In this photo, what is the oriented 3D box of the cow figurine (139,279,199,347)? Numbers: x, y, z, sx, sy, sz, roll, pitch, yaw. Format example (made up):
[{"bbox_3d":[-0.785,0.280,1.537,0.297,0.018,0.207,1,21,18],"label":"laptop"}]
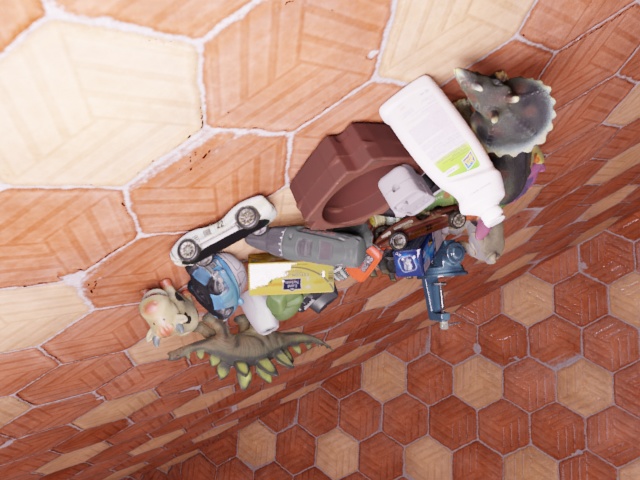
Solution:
[{"bbox_3d":[-0.293,0.145,1.041,0.085,0.127,0.194,-29,161,-3],"label":"cow figurine"}]

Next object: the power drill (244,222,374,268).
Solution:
[{"bbox_3d":[-0.002,-0.003,1.042,0.232,0.086,0.207,9,-175,27],"label":"power drill"}]

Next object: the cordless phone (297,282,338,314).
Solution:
[{"bbox_3d":[-0.061,0.128,1.362,0.184,0.089,0.146,4,146,-33],"label":"cordless phone"}]

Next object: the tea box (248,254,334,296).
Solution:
[{"bbox_3d":[-0.061,0.066,1.088,0.170,0.068,0.098,-3,-170,-6],"label":"tea box"}]

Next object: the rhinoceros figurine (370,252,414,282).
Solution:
[{"bbox_3d":[0.210,0.055,1.450,0.190,0.112,0.073,4,164,-32],"label":"rhinoceros figurine"}]

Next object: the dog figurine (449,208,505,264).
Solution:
[{"bbox_3d":[0.409,-0.058,1.272,0.121,0.172,0.190,3,125,-36],"label":"dog figurine"}]

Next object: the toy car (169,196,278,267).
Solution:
[{"bbox_3d":[-0.167,-0.011,0.930,0.202,0.056,0.073,-28,165,6],"label":"toy car"}]

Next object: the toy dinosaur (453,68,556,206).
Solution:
[{"bbox_3d":[0.307,-0.140,0.931,0.131,0.192,0.404,-18,135,2],"label":"toy dinosaur"}]

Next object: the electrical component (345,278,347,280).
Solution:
[{"bbox_3d":[0.085,0.066,1.404,0.102,0.045,0.078,-37,155,23],"label":"electrical component"}]

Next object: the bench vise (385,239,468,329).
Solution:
[{"bbox_3d":[0.274,0.096,1.307,0.129,0.240,0.224,-3,174,-33],"label":"bench vise"}]

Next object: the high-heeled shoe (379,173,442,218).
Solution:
[{"bbox_3d":[0.192,-0.125,1.061,0.249,0.086,0.145,-15,147,-28],"label":"high-heeled shoe"}]

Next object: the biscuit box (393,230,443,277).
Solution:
[{"bbox_3d":[0.212,0.014,1.152,0.063,0.059,0.203,-5,-163,26],"label":"biscuit box"}]

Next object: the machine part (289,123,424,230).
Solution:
[{"bbox_3d":[0.064,-0.109,0.931,0.201,0.087,0.201,-9,153,-40],"label":"machine part"}]

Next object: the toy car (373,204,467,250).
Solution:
[{"bbox_3d":[0.202,-0.030,1.106,0.202,0.053,0.089,-18,-162,-12],"label":"toy car"}]

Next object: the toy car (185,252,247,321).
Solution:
[{"bbox_3d":[-0.196,0.076,1.053,0.103,0.109,0.161,-42,155,-30],"label":"toy car"}]

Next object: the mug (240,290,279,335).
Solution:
[{"bbox_3d":[-0.142,0.179,1.317,0.081,0.107,0.109,-25,156,-1],"label":"mug"}]

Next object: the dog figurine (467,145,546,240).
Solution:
[{"bbox_3d":[0.375,-0.111,1.153,0.219,0.109,0.191,-53,150,6],"label":"dog figurine"}]

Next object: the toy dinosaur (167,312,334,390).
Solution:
[{"bbox_3d":[-0.162,0.268,1.375,0.471,0.198,0.105,-5,153,-39],"label":"toy dinosaur"}]

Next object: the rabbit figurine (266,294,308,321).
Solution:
[{"bbox_3d":[-0.078,0.110,1.231,0.159,0.121,0.170,-39,153,-27],"label":"rabbit figurine"}]

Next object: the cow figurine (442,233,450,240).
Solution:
[{"bbox_3d":[0.326,-0.036,1.416,0.167,0.068,0.098,-39,155,28],"label":"cow figurine"}]
